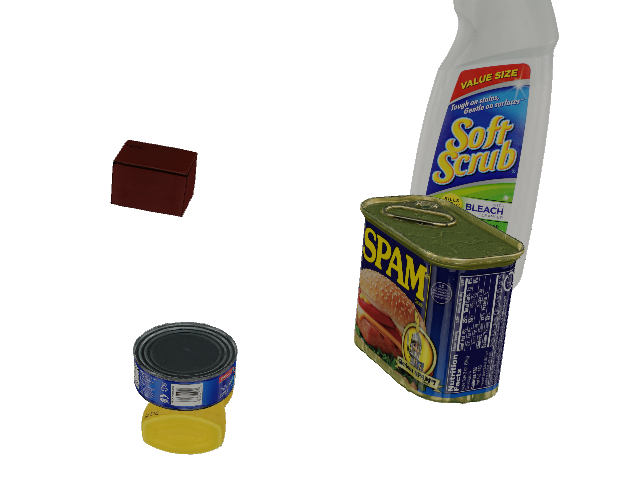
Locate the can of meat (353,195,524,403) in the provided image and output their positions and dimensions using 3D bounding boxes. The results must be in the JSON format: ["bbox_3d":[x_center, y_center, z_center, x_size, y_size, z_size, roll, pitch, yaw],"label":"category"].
[{"bbox_3d":[0.060,0.030,0.579,0.057,0.084,0.102,-5,22,-25],"label":"can of meat"}]

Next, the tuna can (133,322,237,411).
[{"bbox_3d":[-0.112,0.104,0.885,0.086,0.034,0.086,4,27,-2],"label":"tuna can"}]

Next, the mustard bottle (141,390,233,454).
[{"bbox_3d":[-0.157,0.184,1.310,0.096,0.058,0.191,2,25,1],"label":"mustard bottle"}]

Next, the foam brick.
[{"bbox_3d":[-0.170,-0.064,1.097,0.078,0.051,0.053,11,31,3],"label":"foam brick"}]

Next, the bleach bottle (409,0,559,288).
[{"bbox_3d":[0.116,-0.089,0.790,0.103,0.251,0.068,9,25,14],"label":"bleach bottle"}]
